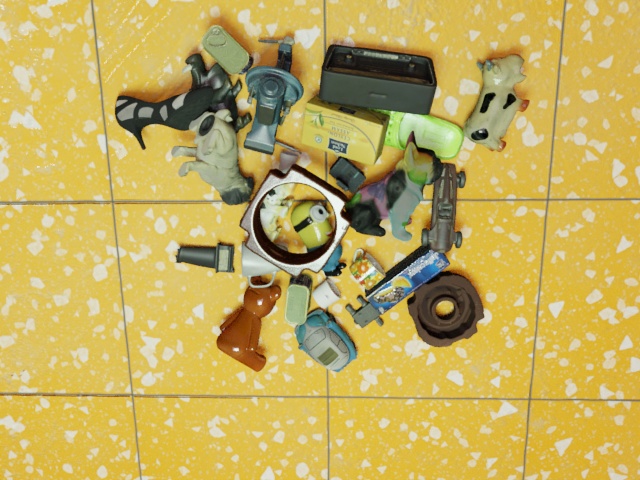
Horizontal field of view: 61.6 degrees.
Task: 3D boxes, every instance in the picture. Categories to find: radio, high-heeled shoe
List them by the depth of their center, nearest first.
[{"bbox_3d":[0.118,-0.330,1.099,0.230,0.131,0.073,9,136,0],"label":"radio"},{"bbox_3d":[-0.335,-0.296,1.140,0.249,0.086,0.145,-28,77,21],"label":"high-heeled shoe"}]

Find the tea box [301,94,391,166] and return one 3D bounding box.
[{"bbox_3d":[0.052,-0.232,1.130,0.170,0.068,0.098,18,127,13],"label":"tea box"}]

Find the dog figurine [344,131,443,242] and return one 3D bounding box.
[{"bbox_3d":[0.155,-0.119,1.139,0.192,0.108,0.219,11,119,9],"label":"dog figurine"}]

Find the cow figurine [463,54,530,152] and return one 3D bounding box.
[{"bbox_3d":[0.368,-0.295,1.130,0.127,0.085,0.194,23,104,-10],"label":"cow figurine"}]

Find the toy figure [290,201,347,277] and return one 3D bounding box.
[{"bbox_3d":[-0.004,-0.002,1.216,0.089,0.082,0.180,-20,104,5],"label":"toy figure"}]

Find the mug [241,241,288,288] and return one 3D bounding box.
[{"bbox_3d":[-0.125,0.053,1.228,0.107,0.080,0.109,-4,72,-5],"label":"mug"}]

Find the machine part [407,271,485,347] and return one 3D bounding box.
[{"bbox_3d":[0.291,0.159,1.255,0.179,0.056,0.179,0,102,2],"label":"machine part"}]

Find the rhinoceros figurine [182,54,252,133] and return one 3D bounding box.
[{"bbox_3d":[-0.224,-0.310,1.159,0.112,0.073,0.190,-18,107,20],"label":"rhinoceros figurine"}]

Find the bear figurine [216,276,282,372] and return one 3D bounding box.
[{"bbox_3d":[-0.157,0.189,1.266,0.120,0.131,0.196,21,72,31],"label":"bear figurine"}]

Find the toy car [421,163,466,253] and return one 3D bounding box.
[{"bbox_3d":[0.272,-0.072,1.179,0.089,0.053,0.202,6,84,4],"label":"toy car"}]

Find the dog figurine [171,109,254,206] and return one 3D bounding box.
[{"bbox_3d":[-0.193,-0.171,1.148,0.172,0.121,0.190,-38,139,24],"label":"dog figurine"}]

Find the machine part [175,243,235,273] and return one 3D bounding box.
[{"bbox_3d":[-0.269,0.040,1.260,0.139,0.039,0.084,3,112,0],"label":"machine part"}]

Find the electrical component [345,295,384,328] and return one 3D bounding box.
[{"bbox_3d":[0.108,0.179,1.284,0.063,0.021,0.094,-40,99,11],"label":"electrical component"}]

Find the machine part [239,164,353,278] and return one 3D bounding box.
[{"bbox_3d":[-0.049,-0.042,1.125,0.201,0.087,0.201,31,103,-4],"label":"machine part"}]

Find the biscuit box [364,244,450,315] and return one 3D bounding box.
[{"bbox_3d":[0.199,0.085,1.237,0.203,0.063,0.059,-39,101,10],"label":"biscuit box"}]

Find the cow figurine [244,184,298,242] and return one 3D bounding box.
[{"bbox_3d":[-0.112,-0.083,1.203,0.098,0.068,0.167,25,112,3],"label":"cow figurine"}]

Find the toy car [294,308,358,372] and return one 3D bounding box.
[{"bbox_3d":[0.014,0.252,1.266,0.109,0.103,0.161,-40,97,12],"label":"toy car"}]

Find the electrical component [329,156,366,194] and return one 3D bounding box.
[{"bbox_3d":[0.058,-0.141,1.160,0.075,0.119,0.047,40,102,-4],"label":"electrical component"}]

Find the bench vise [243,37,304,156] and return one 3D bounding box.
[{"bbox_3d":[-0.092,-0.305,1.117,0.129,0.223,0.240,11,72,6],"label":"bench vise"}]
